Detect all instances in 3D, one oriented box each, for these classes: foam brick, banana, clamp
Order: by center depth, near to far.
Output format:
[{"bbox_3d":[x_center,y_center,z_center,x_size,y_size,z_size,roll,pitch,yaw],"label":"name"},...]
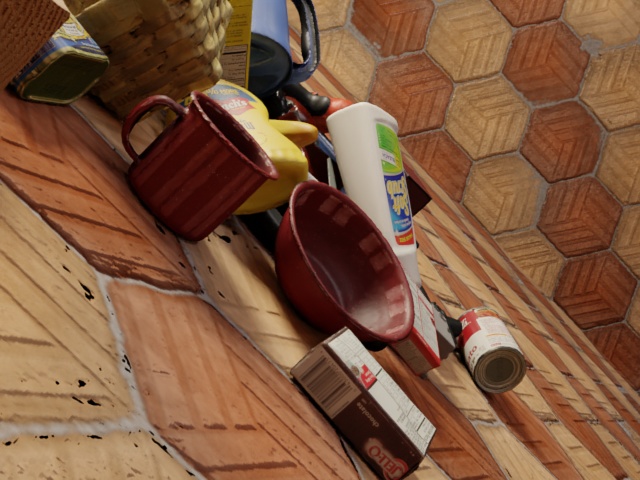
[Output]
[{"bbox_3d":[-0.007,0.001,1.039,0.210,0.036,0.164,42,22,-12],"label":"clamp"},{"bbox_3d":[-0.067,-0.126,1.171,0.037,0.069,0.198,59,-9,-27],"label":"banana"},{"bbox_3d":[0.122,0.084,1.258,0.120,0.039,0.171,45,11,1],"label":"clamp"},{"bbox_3d":[0.096,-0.066,1.330,0.051,0.053,0.078,41,12,-30],"label":"foam brick"}]

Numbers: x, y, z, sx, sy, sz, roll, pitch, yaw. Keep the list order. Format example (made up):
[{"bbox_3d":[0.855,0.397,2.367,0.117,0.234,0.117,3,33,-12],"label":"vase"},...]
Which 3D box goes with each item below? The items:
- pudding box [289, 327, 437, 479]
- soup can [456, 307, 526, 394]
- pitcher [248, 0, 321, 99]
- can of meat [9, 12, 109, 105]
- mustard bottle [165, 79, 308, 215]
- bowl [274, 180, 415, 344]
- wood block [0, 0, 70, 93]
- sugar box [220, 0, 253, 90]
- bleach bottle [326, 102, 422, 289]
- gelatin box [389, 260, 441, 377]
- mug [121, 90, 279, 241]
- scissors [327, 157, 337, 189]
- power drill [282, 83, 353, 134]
[{"bbox_3d":[0.035,0.122,0.799,0.113,0.039,0.090,50,10,6],"label":"pudding box"},{"bbox_3d":[0.210,0.137,1.327,0.068,0.068,0.102,42,13,-23],"label":"soup can"},{"bbox_3d":[-0.091,-0.294,1.271,0.149,0.145,0.243,49,34,-55],"label":"pitcher"},{"bbox_3d":[-0.209,-0.148,0.780,0.084,0.057,0.102,50,12,5],"label":"can of meat"},{"bbox_3d":[-0.089,-0.100,0.983,0.192,0.096,0.058,-125,-152,-45],"label":"mustard bottle"},{"bbox_3d":[0.011,0.030,0.926,0.162,0.055,0.162,40,30,-29],"label":"bowl"},{"bbox_3d":[-0.250,-0.189,0.683,0.090,0.090,0.206,33,17,-51],"label":"wood block"},{"bbox_3d":[-0.105,-0.200,1.102,0.093,0.048,0.176,-122,-153,-44],"label":"sugar box"},{"bbox_3d":[0.073,-0.028,1.230,0.102,0.068,0.251,23,50,-59],"label":"bleach bottle"},{"bbox_3d":[0.081,0.073,1.009,0.073,0.030,0.089,51,22,-31],"label":"gelatin box"},{"bbox_3d":[-0.100,-0.060,0.813,0.117,0.081,0.093,41,12,-30],"label":"mug"},{"bbox_3d":[0.006,-0.026,1.145,0.096,0.016,0.202,23,39,-45],"label":"scissors"},{"bbox_3d":[-0.064,-0.199,1.407,0.187,0.057,0.185,28,-11,-36],"label":"power drill"}]
